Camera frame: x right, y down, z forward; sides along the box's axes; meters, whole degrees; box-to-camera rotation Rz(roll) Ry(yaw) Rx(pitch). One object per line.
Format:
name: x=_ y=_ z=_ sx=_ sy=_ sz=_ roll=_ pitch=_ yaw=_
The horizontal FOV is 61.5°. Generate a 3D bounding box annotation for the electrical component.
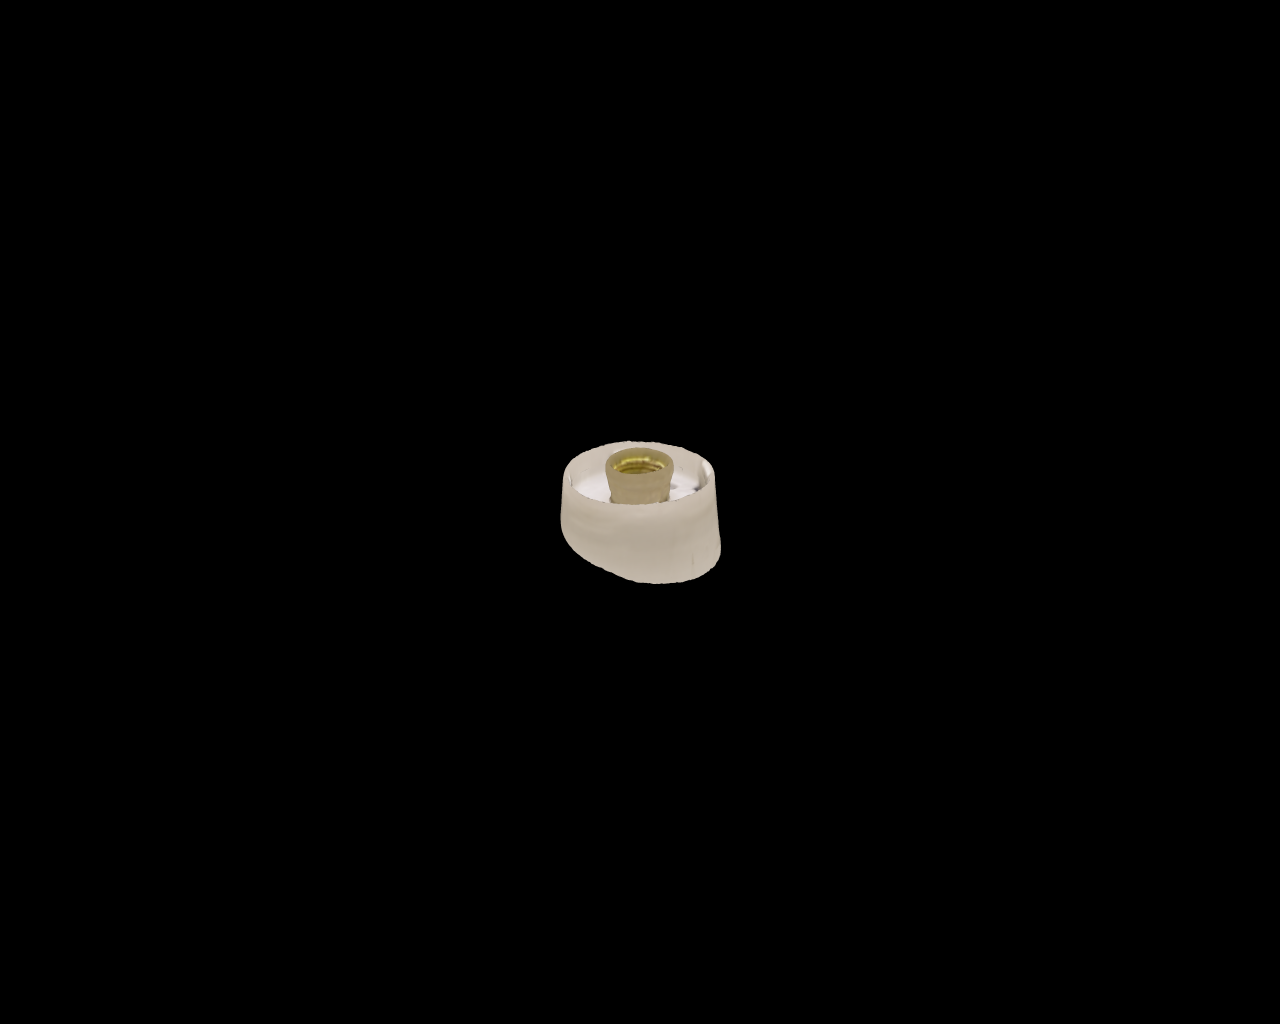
electrical component: x=0.001 y=-0.003 z=0.650 sx=0.099 sy=0.064 sz=0.099 roll=0 pitch=27 yaw=0
